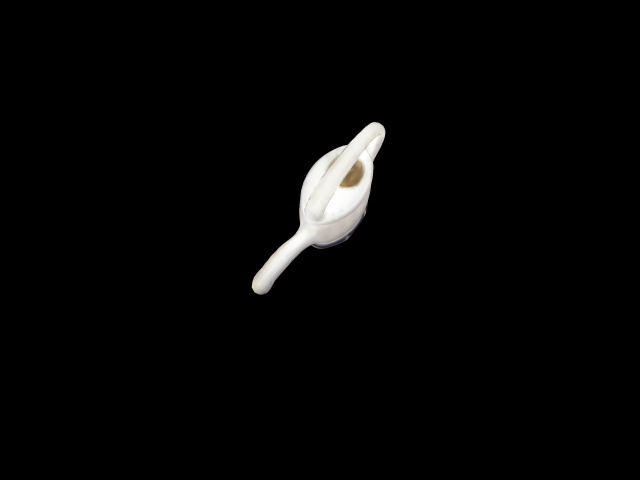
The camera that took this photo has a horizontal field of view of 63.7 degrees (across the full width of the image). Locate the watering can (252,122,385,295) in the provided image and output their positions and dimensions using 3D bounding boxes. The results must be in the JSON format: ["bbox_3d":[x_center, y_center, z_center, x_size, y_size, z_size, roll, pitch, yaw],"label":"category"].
[{"bbox_3d":[0.003,-0.043,0.850,0.104,0.351,0.221,33,-15,10],"label":"watering can"}]
